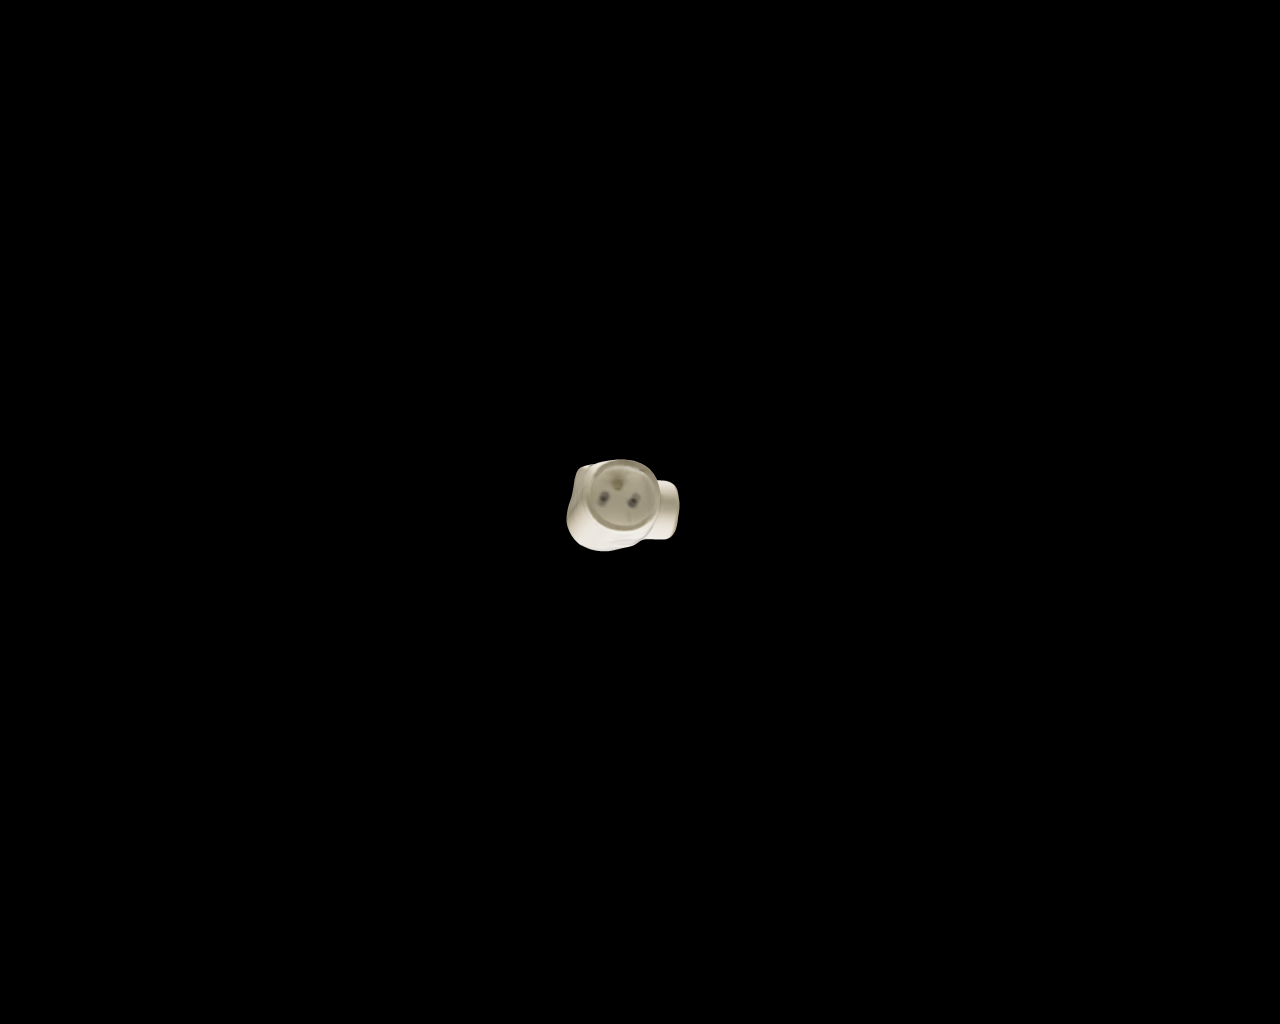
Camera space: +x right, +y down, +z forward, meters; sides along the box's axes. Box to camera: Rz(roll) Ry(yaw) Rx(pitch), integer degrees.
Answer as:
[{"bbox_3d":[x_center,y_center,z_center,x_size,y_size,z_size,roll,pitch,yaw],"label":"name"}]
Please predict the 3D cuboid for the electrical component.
[{"bbox_3d":[0.001,-0.003,0.650,0.079,0.043,0.077,2,-12,-11],"label":"electrical component"}]
